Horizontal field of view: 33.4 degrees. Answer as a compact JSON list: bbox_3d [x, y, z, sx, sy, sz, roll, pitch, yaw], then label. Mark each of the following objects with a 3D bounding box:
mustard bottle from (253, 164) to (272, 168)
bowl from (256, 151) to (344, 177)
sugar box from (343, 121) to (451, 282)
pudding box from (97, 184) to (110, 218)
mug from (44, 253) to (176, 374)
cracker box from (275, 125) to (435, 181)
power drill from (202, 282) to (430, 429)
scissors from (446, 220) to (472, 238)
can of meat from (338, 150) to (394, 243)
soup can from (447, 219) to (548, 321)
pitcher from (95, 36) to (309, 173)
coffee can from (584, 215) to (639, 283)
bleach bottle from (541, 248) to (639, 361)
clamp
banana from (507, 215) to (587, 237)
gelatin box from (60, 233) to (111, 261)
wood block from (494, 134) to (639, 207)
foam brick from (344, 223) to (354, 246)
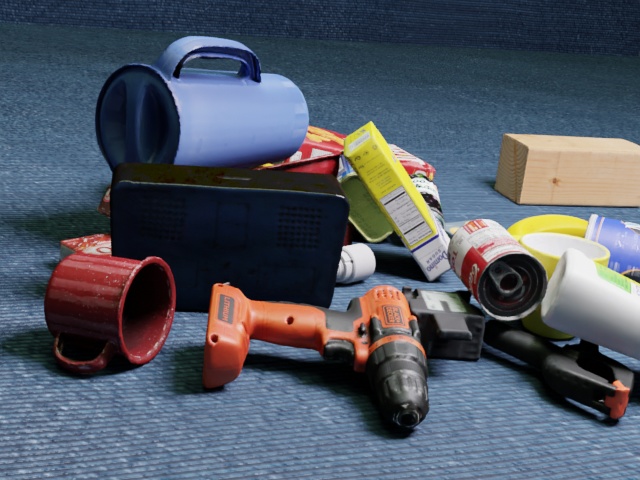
[{"bbox_3d":[-0.061,-0.059,1.334,0.191,0.058,0.096,17,29,-11],"label":"mustard bottle"},{"bbox_3d":[-0.045,-0.061,1.226,0.162,0.055,0.162,-11,5,1],"label":"bowl"},{"bbox_3d":[0.092,-0.045,1.212,0.048,0.176,0.093,-35,14,11],"label":"sugar box"},{"bbox_3d":[-0.173,-0.016,1.162,0.114,0.039,0.090,24,-6,30],"label":"pudding box"},{"bbox_3d":[-0.186,0.064,0.914,0.082,0.093,0.117,8,53,21],"label":"mug"},{"bbox_3d":[0.031,-0.109,1.485,0.213,0.072,0.164,10,14,-20],"label":"cracker box"},{"bbox_3d":[-0.004,0.094,0.904,0.187,0.057,0.184,5,24,-6],"label":"power drill"},{"bbox_3d":[0.155,-0.021,1.394,0.202,0.016,0.096,20,25,37],"label":"scissors"},{"bbox_3d":[0.051,-0.054,1.331,0.102,0.057,0.084,47,13,-21],"label":"can of meat"},{"bbox_3d":[0.167,0.026,1.021,0.068,0.068,0.102,2,19,-12],"label":"soup can"},{"bbox_3d":[-0.120,-0.143,1.215,0.149,0.145,0.242,-12,0,39],"label":"pitcher"},{"bbox_3d":[0.348,0.036,1.134,0.140,0.103,0.102,12,18,18],"label":"coffee can"},{"bbox_3d":[0.328,0.091,0.965,0.251,0.068,0.102,24,15,6],"label":"bleach bottle"},{"bbox_3d":[0.237,0.111,0.969,0.120,0.039,0.172,-6,22,-23],"label":"clamp"},{"bbox_3d":[0.284,-0.004,1.359,0.070,0.037,0.197,33,29,28],"label":"banana"},{"bbox_3d":[-0.217,0.017,1.124,0.089,0.030,0.073,-11,24,-42],"label":"gelatin box"},{"bbox_3d":[0.383,-0.105,1.618,0.205,0.091,0.090,1,18,-17],"label":"wood block"},{"bbox_3d":[-0.008,0.001,1.212,0.078,0.051,0.052,16,18,26],"label":"foam brick"}]
